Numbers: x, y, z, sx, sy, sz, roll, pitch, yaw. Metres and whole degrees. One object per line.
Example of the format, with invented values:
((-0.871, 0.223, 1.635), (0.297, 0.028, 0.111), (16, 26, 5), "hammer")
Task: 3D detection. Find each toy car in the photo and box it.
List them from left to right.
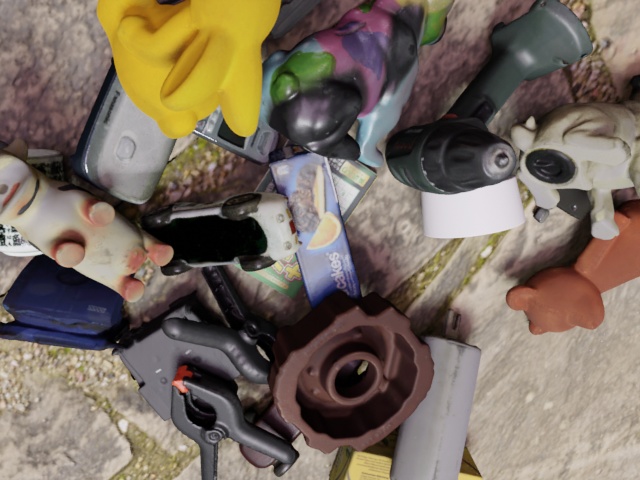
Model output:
((-0.113, -0.006, 0.565), (0.202, 0.056, 0.073), (-5, 112, 32), "toy car")
((-0.023, 0.197, 0.658), (0.089, 0.053, 0.202), (41, 98, 8), "toy car")

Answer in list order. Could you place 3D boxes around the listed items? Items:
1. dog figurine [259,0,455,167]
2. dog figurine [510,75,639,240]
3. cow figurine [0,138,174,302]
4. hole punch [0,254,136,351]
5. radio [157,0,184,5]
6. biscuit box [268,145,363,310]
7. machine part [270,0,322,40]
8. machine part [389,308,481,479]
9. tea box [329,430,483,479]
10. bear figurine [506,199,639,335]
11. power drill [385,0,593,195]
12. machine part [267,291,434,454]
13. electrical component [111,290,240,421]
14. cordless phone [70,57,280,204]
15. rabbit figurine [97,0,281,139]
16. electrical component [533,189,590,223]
((0.046, -0.190, 0.503), (0.109, 0.191, 0.219), (38, 111, 29), "dog figurine")
((0.299, -0.122, 0.558), (0.172, 0.121, 0.190), (36, 65, -13), "dog figurine")
((-0.243, -0.022, 0.499), (0.127, 0.194, 0.085), (24, 77, 29), "cow figurine")
((-0.263, 0.061, 0.578), (0.142, 0.116, 0.092), (13, 96, -7), "hole punch")
((-0.091, -0.305, 0.471), (0.230, 0.073, 0.131), (-22, 143, 5), "radio")
((-0.001, -0.002, 0.584), (0.059, 0.063, 0.202), (-16, 110, -1), "biscuit box")
((-0.018, -0.230, 0.498), (0.039, 0.139, 0.084), (39, 115, -19), "machine part")
((0.135, 0.201, 0.623), (0.079, 0.079, 0.243), (16, 76, -8), "machine part")
((0.106, 0.305, 0.688), (0.170, 0.068, 0.098), (17, 103, -7), "tea box")
((0.322, 0.047, 0.603), (0.196, 0.132, 0.120), (-42, 125, 1), "bear figurine")
((0.160, -0.123, 0.505), (0.086, 0.232, 0.207), (38, 83, -13), "power drill")
((0.032, 0.140, 0.574), (0.179, 0.056, 0.179), (-6, 110, -16), "machine part")
((-0.157, 0.144, 0.633), (0.115, 0.058, 0.134), (-34, 104, 7), "electrical component")
((-0.141, -0.095, 0.552), (0.184, 0.089, 0.146), (22, 82, -24), "cordless phone")
((-0.097, -0.167, 0.434), (0.122, 0.162, 0.173), (15, 150, -42), "rabbit figurine")
((0.293, -0.054, 0.626), (0.063, 0.021, 0.094), (30, 101, -12), "electrical component")
